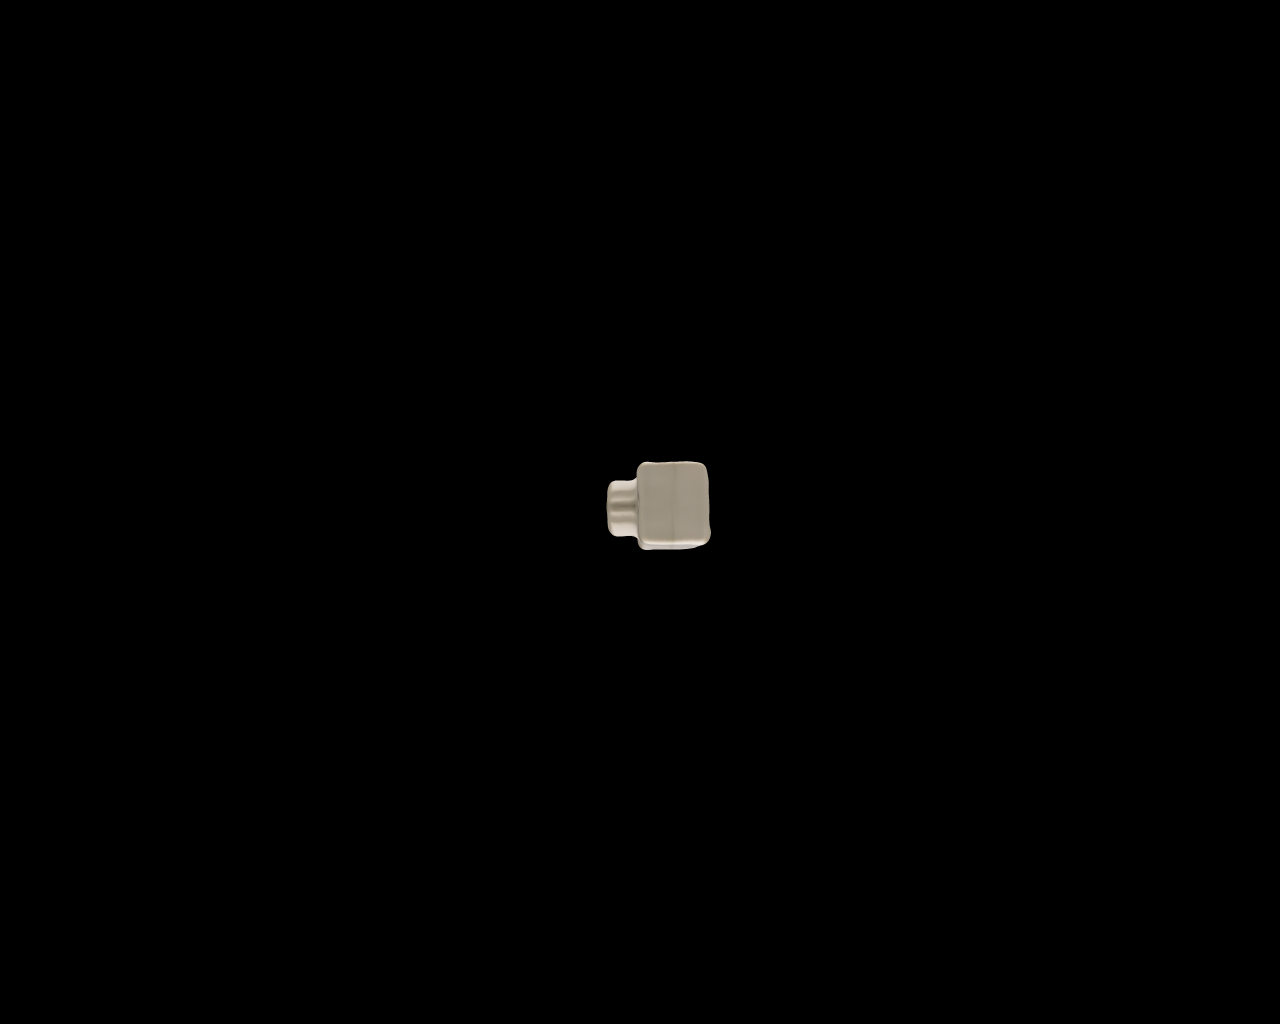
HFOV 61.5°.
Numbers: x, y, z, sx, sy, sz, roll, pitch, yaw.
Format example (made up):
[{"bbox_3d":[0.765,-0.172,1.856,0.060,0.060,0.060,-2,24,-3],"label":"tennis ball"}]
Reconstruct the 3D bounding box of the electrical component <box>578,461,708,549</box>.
[{"bbox_3d":[0.001,-0.003,0.650,0.076,0.047,0.083,0,-4,0],"label":"electrical component"}]
